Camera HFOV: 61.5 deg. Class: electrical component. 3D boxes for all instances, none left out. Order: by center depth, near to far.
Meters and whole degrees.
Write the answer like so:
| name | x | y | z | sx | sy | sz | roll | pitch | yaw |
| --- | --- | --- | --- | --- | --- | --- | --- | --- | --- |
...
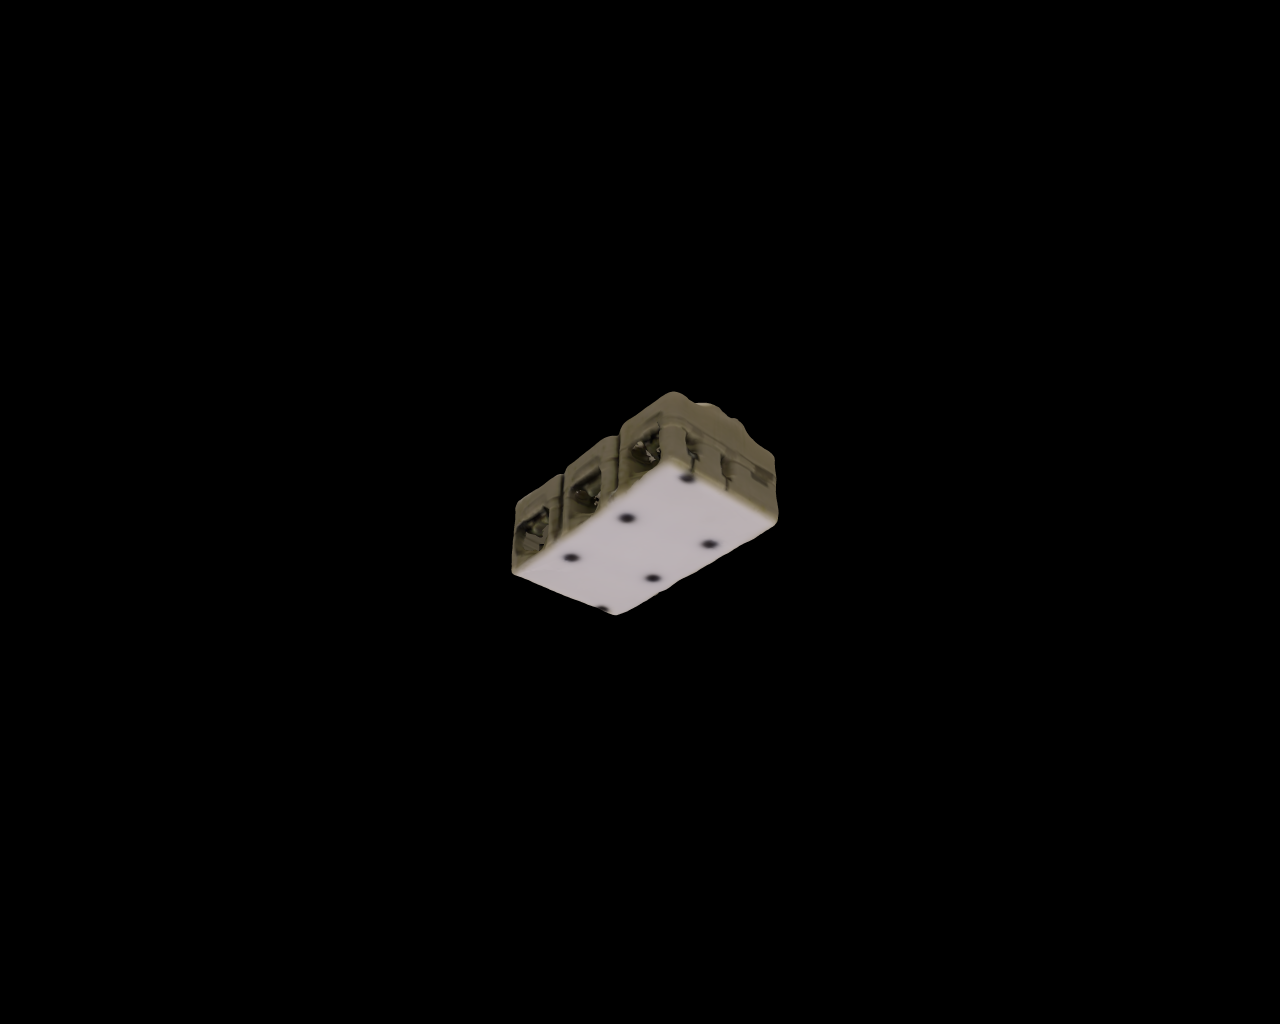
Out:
| name | x | y | z | sx | sy | sz | roll | pitch | yaw |
| --- | --- | --- | --- | --- | --- | --- | --- | --- | --- |
| electrical component | 0.001 | -0.003 | 0.650 | 0.089 | 0.062 | 0.150 | 27 | -44 | -33 |
